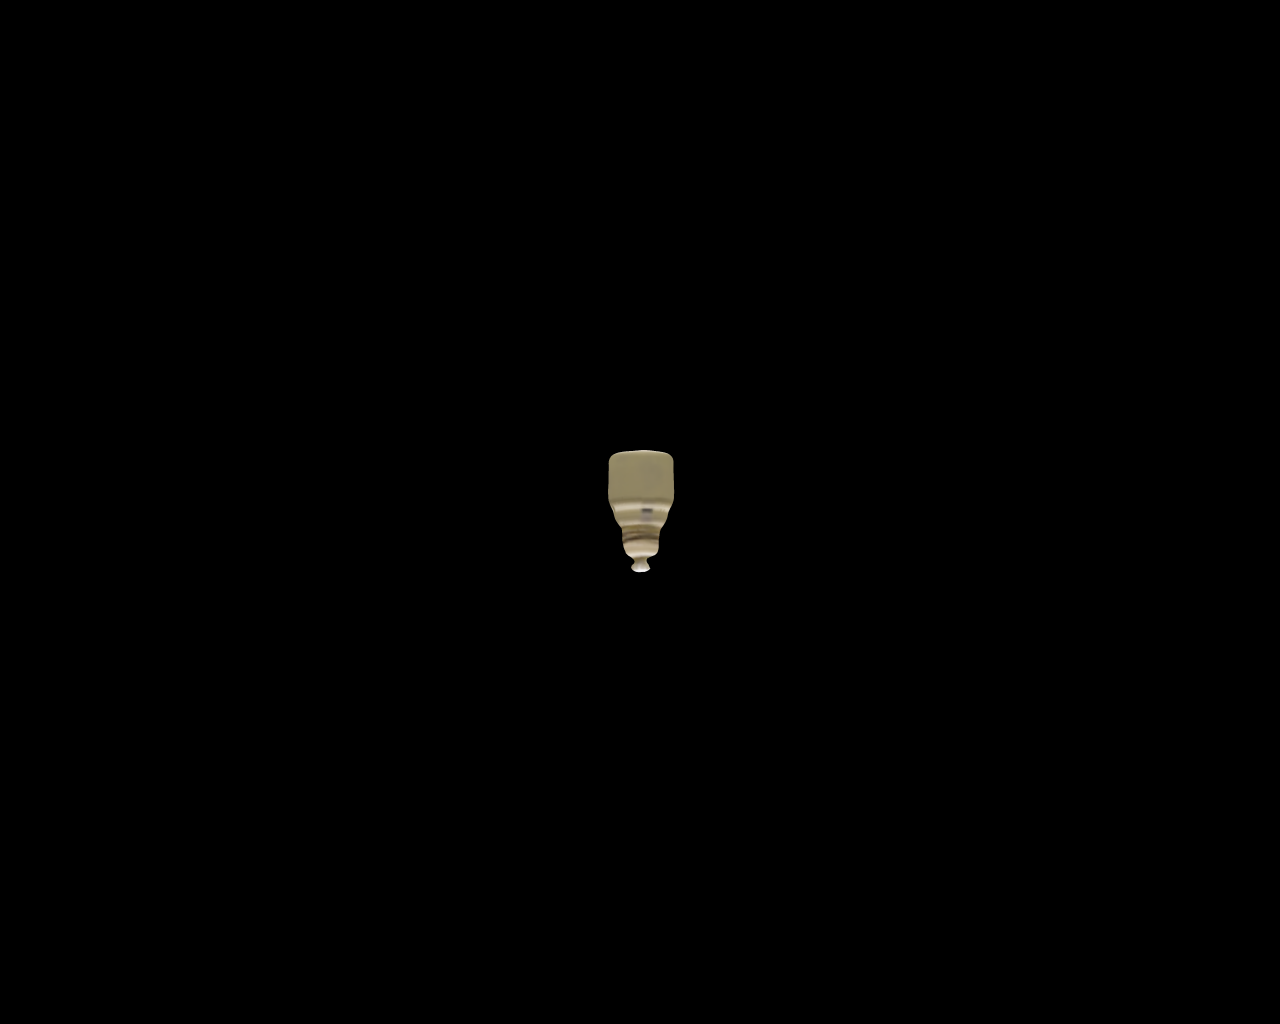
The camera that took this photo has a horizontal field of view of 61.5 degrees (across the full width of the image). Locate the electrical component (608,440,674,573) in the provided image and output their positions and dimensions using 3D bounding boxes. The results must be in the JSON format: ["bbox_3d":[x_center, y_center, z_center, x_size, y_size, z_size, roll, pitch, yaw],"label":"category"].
[{"bbox_3d":[0.001,-0.003,0.650,0.040,0.078,0.040,0,-6,0],"label":"electrical component"}]
